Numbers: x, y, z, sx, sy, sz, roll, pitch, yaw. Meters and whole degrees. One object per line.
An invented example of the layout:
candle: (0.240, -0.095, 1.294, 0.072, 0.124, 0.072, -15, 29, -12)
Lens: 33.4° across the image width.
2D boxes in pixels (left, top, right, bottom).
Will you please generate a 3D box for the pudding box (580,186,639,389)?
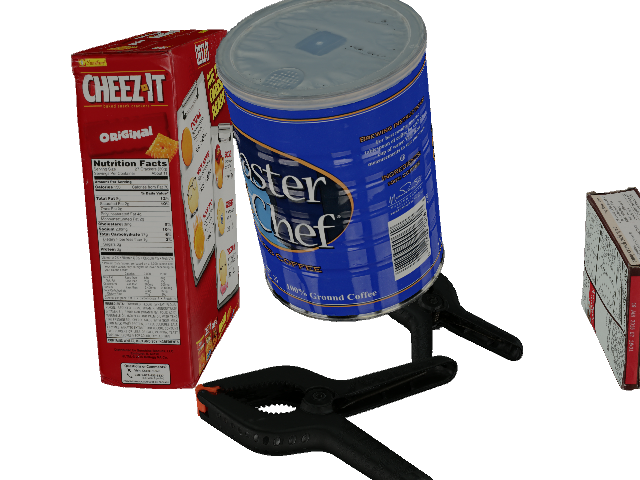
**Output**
pudding box: (0.199, 0.029, 0.687, 0.039, 0.090, 0.113, -4, 27, 0)

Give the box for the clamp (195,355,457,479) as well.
clamp: (0.007, 0.131, 0.843, 0.210, 0.036, 0.164, 8, 30, 17)

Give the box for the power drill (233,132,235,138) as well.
power drill: (-0.001, -0.060, 0.962, 0.184, 0.188, 0.057, -15, 33, -26)

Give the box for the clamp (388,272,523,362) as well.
clamp: (0.122, 0.074, 1.068, 0.120, 0.039, 0.171, -3, 44, -22)

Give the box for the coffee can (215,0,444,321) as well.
coffee can: (0.009, -0.043, 0.555, 0.103, 0.140, 0.103, -6, 39, 5)

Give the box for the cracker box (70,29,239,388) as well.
cracker box: (-0.105, -0.028, 0.722, 0.072, 0.214, 0.164, 0, 15, 7)
